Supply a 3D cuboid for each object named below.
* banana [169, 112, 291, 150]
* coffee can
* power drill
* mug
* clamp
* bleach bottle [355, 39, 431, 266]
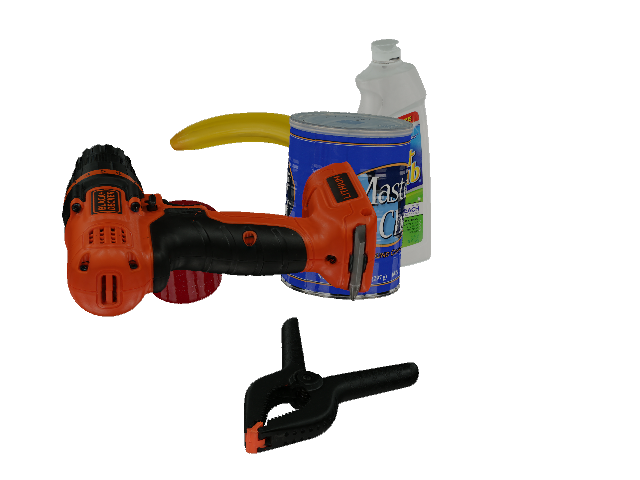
[{"bbox_3d":[-0.086,-0.131,1.318,0.198,0.037,0.069,6,40,15],"label":"banana"},{"bbox_3d":[0.021,-0.032,0.896,0.103,0.140,0.103,4,14,-1],"label":"coffee can"},{"bbox_3d":[-0.067,-0.014,0.675,0.187,0.057,0.184,-3,29,-11],"label":"power drill"},{"bbox_3d":[-0.160,0.010,1.171,0.117,0.081,0.093,26,45,33],"label":"mug"},{"bbox_3d":[-0.004,0.153,1.083,0.165,0.036,0.209,14,30,20],"label":"clamp"},{"bbox_3d":[0.070,-0.094,1.181,0.102,0.251,0.068,-10,23,-12],"label":"bleach bottle"}]
